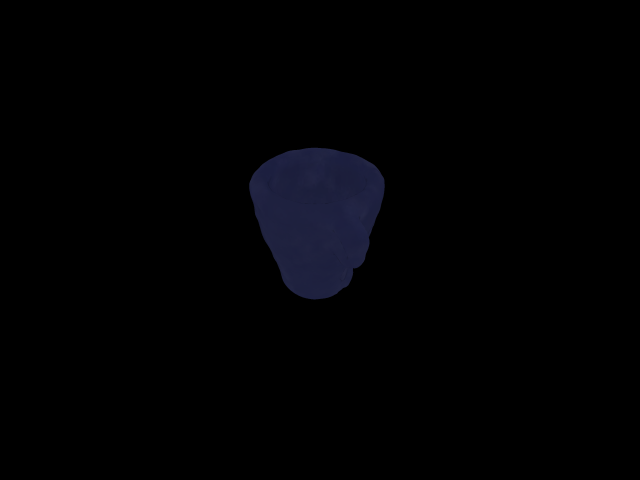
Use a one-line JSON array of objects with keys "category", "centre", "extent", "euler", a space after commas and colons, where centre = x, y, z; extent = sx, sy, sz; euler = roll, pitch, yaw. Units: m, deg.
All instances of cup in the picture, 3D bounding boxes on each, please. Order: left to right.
[{"category": "cup", "centre": [0.004, 0.001, 0.400], "extent": [0.092, 0.095, 0.117], "euler": [-13, 38, -18]}]
